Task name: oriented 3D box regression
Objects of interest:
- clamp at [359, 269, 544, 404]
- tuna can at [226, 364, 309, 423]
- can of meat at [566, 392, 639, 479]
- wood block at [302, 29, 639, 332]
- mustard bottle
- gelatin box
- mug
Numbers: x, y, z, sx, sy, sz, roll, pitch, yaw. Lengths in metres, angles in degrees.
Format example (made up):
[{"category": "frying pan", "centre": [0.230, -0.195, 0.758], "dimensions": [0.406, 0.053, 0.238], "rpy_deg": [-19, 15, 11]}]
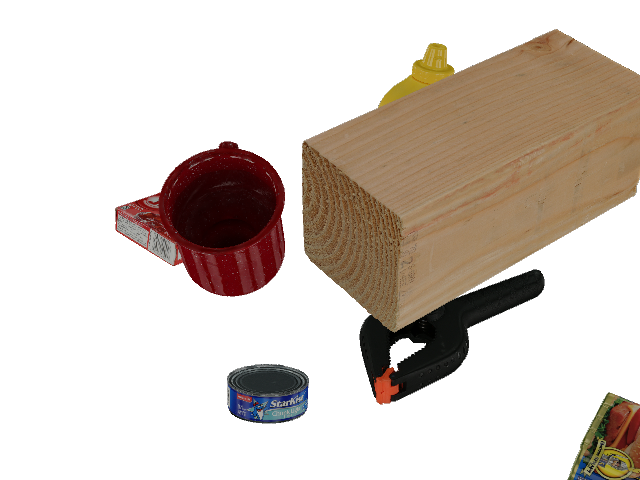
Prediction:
[{"category": "clamp", "centre": [0.086, 0.066, 0.949], "dimensions": [0.165, 0.036, 0.209], "rpy_deg": [17, 39, 27]}, {"category": "tuna can", "centre": [-0.055, 0.160, 1.114], "dimensions": [0.086, 0.034, 0.086], "rpy_deg": [2, 14, -1]}, {"category": "can of meat", "centre": [0.235, 0.168, 0.787], "dimensions": [0.084, 0.057, 0.101], "rpy_deg": [21, 40, 22]}, {"category": "wood block", "centre": [0.097, -0.042, 0.653], "dimensions": [0.205, 0.090, 0.091], "rpy_deg": [-27, 47, -27]}, {"category": "mustard bottle", "centre": [0.100, -0.103, 1.071], "dimensions": [0.096, 0.192, 0.058], "rpy_deg": [3, 27, -11]}, {"category": "gelatin box", "centre": [-0.147, -0.015, 1.055], "dimensions": [0.089, 0.030, 0.073], "rpy_deg": [29, 34, 31]}, {"category": "mug", "centre": [-0.071, -0.020, 0.818], "dimensions": [0.093, 0.117, 0.081], "rpy_deg": [-4, -31, 1]}]
